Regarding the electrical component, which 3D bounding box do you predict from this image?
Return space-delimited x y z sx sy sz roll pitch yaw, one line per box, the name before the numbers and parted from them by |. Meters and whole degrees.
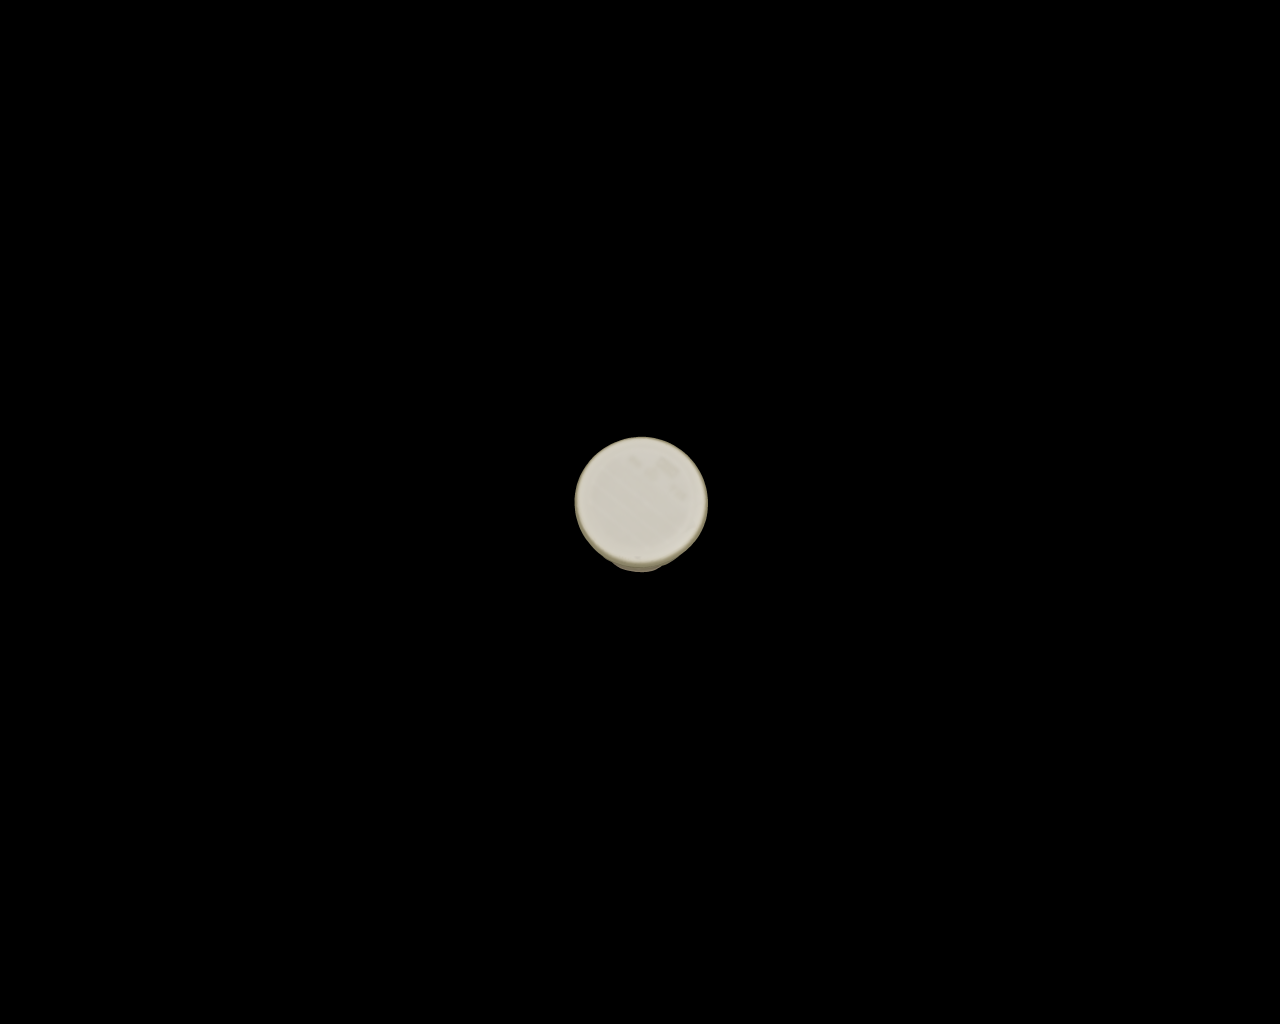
electrical component | 0.001 -0.003 0.650 0.080 0.080 0.051 0 -12 0
